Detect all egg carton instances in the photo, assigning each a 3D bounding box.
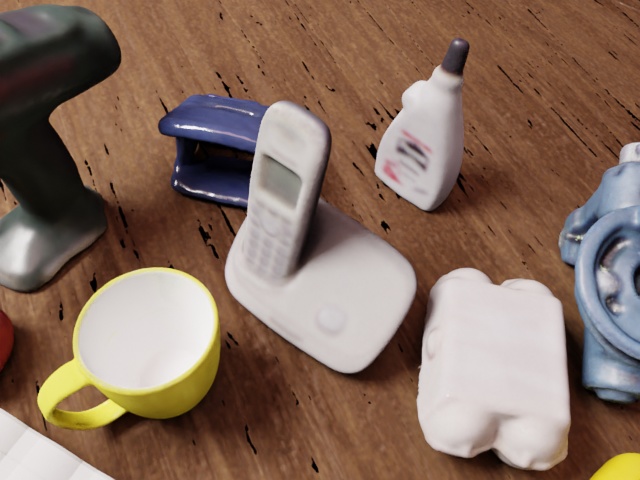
[{"bbox_3d":[0.129,0.092,0.431,0.107,0.069,0.150,11,56,1],"label":"egg carton"}]

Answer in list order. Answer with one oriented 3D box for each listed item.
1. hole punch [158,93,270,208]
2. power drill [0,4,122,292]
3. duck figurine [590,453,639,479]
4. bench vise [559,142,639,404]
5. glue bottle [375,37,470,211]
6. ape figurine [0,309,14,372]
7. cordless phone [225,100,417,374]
[{"bbox_3d":[-0.083,-0.096,0.519,0.108,0.091,0.101,12,56,1],"label":"hole punch"},{"bbox_3d":[-0.230,-0.056,0.403,0.075,0.208,0.230,30,58,14],"label":"power drill"},{"bbox_3d":[0.223,0.183,0.371,0.077,0.086,0.105,26,57,11],"label":"duck figurine"},{"bbox_3d":[0.244,-0.009,0.422,0.121,0.220,0.207,-1,56,-7],"label":"bench vise"},{"bbox_3d":[0.096,-0.101,0.494,0.078,0.173,0.037,36,59,17],"label":"glue bottle"},{"bbox_3d":[-0.256,0.065,0.389,0.076,0.092,0.077,-32,65,-25],"label":"ape figurine"},{"bbox_3d":[0.004,0.001,0.407,0.147,0.185,0.094,31,58,14],"label":"cordless phone"}]
